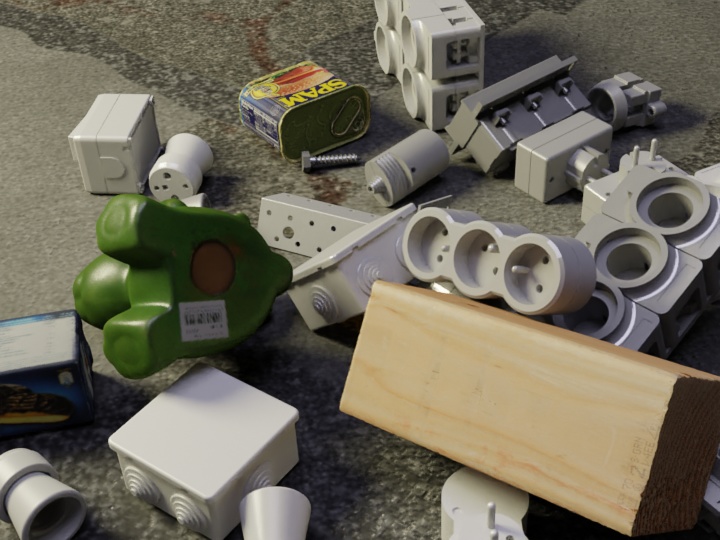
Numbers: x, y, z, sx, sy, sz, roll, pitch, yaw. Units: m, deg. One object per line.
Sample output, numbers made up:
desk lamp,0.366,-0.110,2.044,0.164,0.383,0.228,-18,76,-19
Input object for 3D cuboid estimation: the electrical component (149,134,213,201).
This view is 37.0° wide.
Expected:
electrical component,-0.161,-0.090,0.964,0.045,0.045,0.055,5,39,10

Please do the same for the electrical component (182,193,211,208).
electrical component,-0.159,-0.039,0.904,0.065,0.044,0.044,-7,38,3

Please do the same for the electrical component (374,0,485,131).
electrical component,0.063,-0.231,1.078,0.060,0.105,0.186,-11,39,-10

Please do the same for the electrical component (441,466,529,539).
electrical component,0.073,0.162,0.605,0.052,0.073,0.138,-1,38,2

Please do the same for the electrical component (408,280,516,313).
electrical component,0.065,0.020,0.802,0.138,0.052,0.074,-30,43,-30

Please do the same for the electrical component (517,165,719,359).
electrical component,0.193,0.006,0.761,0.089,0.061,0.150,31,73,36

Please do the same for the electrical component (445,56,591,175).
electrical component,0.148,-0.141,0.986,0.121,0.078,0.063,-28,74,-28

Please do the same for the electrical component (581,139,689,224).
electrical component,0.233,-0.073,0.890,0.083,0.075,0.047,-22,42,-22

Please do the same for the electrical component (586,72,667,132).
electrical component,0.248,-0.159,1.023,0.055,0.048,0.066,-18,40,-29

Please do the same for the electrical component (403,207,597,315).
electrical component,0.103,-0.006,0.735,0.074,0.052,0.138,2,12,-45

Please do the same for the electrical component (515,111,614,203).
electrical component,0.192,-0.091,0.939,0.083,0.047,0.076,-27,45,-27

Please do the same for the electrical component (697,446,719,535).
electrical component,0.227,0.124,0.651,0.081,0.063,0.042,-24,44,-24

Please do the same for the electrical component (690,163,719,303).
electrical component,0.312,-0.045,0.860,0.150,0.061,0.089,-20,41,-20

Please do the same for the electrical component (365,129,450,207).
electrical component,0.037,-0.088,0.949,0.043,0.043,0.081,29,48,34

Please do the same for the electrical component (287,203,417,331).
electrical component,0.000,0.000,0.805,0.100,0.048,0.100,-34,6,-33

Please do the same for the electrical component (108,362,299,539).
electrical component,-0.098,0.117,0.695,0.100,0.048,0.100,22,45,29

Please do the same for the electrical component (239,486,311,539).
electrical component,-0.050,0.167,0.635,0.044,0.044,0.065,-4,43,-1

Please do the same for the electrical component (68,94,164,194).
electrical component,-0.224,-0.121,0.994,0.061,0.061,0.096,2,39,7

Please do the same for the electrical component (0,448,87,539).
electrical component,-0.205,0.143,0.673,0.045,0.045,0.055,-33,47,-32
